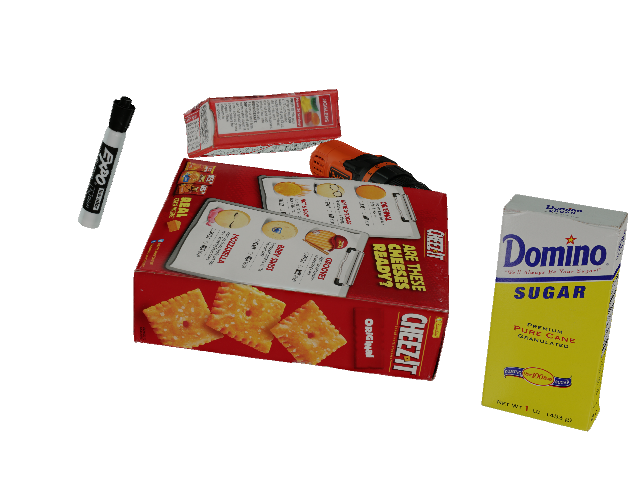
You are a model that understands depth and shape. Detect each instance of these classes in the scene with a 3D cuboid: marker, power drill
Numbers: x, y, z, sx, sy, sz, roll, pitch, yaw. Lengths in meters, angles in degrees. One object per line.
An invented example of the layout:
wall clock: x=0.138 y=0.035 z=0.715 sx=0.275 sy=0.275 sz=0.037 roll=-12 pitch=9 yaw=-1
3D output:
marker: x=-0.182 y=-0.066 z=0.909 sx=0.020 sy=0.121 sz=0.020 roll=19 pitch=23 yaw=-8
power drill: x=0.047 y=0.011 z=1.018 sx=0.057 sy=0.188 sz=0.185 roll=-6 pitch=24 yaw=-30

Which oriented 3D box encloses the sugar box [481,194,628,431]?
sugar box: x=0.186 y=0.058 z=0.855 sx=0.093 sy=0.176 sz=0.048 roll=10 pitch=23 yaw=22

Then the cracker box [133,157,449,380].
cracker box: x=-0.016 y=0.018 z=0.791 sx=0.213 sy=0.072 sz=0.164 roll=8 pitch=33 yaw=1

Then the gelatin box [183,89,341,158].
gelatin box: x=-0.036 y=-0.067 z=0.614 sx=0.073 sy=0.030 sz=0.089 roll=-6 pitch=2 yaw=-15
